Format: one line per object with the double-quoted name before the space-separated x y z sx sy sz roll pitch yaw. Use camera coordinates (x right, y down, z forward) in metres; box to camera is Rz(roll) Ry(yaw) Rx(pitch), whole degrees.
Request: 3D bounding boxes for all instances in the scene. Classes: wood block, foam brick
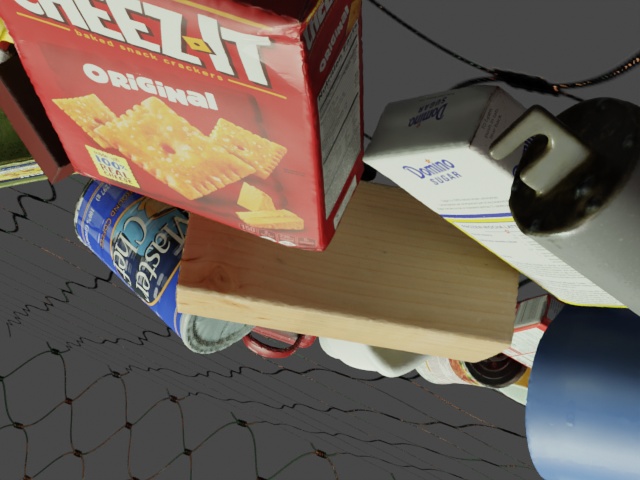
"wood block" 0.017 0.015 0.687 0.206 0.091 0.090 10 166 -5
"foam brick" -0.172 -0.085 0.699 0.078 0.053 0.051 56 158 -4

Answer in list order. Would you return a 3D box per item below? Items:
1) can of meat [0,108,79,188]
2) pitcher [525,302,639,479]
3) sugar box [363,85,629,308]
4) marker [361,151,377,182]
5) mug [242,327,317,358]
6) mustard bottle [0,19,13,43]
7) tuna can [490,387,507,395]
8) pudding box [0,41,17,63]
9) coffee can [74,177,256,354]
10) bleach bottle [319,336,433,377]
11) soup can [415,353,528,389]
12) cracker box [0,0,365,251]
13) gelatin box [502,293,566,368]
"can of meat" -0.218 -0.075 0.779 0.102 0.057 0.084 -11 179 -9
"pitcher" 0.268 0.127 0.694 0.243 0.145 0.149 7 151 37
"sugar box" 0.119 -0.020 0.596 0.176 0.048 0.094 36 161 -28
"marker" -0.003 -0.069 0.655 0.020 0.020 0.121 8 158 46
"mug" -0.037 0.059 0.981 0.081 0.117 0.093 20 135 -10
"mustard bottle" -0.248 -0.165 0.614 0.191 0.058 0.096 28 162 -17
"tuna can" 0.189 0.127 1.023 0.086 0.033 0.086 22 165 6
"pudding box" -0.244 -0.143 0.726 0.090 0.039 0.114 27 163 -12
"coffee can" -0.107 0.005 0.825 0.140 0.103 0.102 40 174 27
"bleach bottle" 0.045 0.077 0.939 0.068 0.102 0.251 59 163 0
"soup can" 0.129 0.095 0.934 0.068 0.068 0.102 28 165 -16
"cracker box" -0.065 -0.087 0.531 0.164 0.072 0.214 19 157 12
"gelatin box" 0.180 0.076 0.851 0.073 0.030 0.089 28 157 -18
